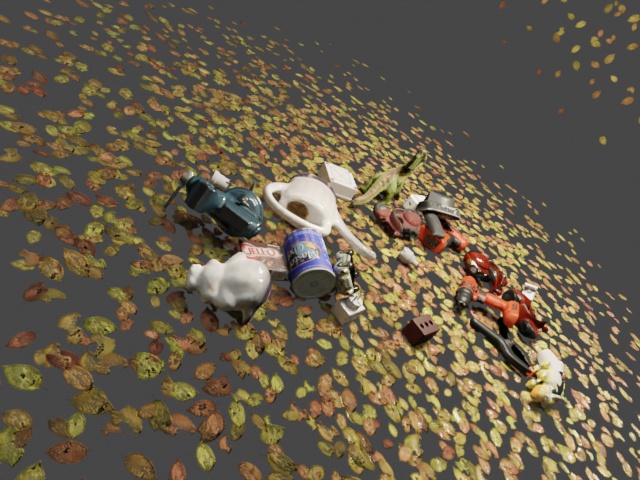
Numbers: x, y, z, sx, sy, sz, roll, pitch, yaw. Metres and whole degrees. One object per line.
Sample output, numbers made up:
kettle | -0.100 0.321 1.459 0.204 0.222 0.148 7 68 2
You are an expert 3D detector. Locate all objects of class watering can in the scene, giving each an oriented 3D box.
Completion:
watering can | 0.004 -0.072 1.423 0.346 0.102 0.229 28 31 -8

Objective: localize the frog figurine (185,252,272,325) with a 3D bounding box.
frog figurine | -0.182 0.080 1.041 0.158 0.121 0.141 36 48 -21

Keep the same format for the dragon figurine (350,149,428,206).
dragon figurine | 0.262 -0.228 1.757 0.123 0.239 0.415 46 31 7
